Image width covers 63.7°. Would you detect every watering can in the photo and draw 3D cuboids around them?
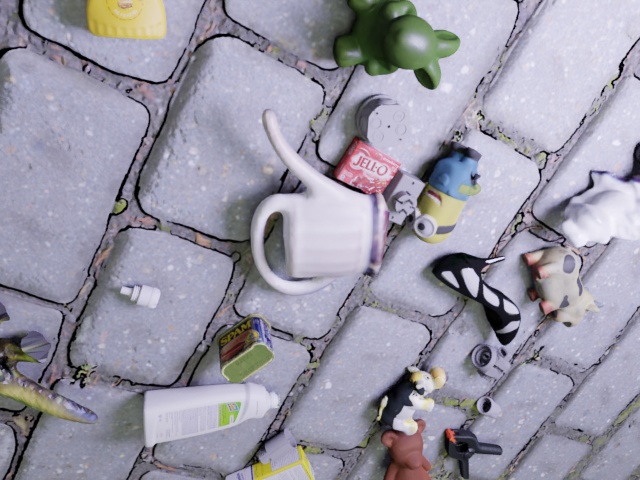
[{"bbox_3d":[0.002,-0.041,0.815,0.224,0.106,0.339,-1,127,-7],"label":"watering can"}]

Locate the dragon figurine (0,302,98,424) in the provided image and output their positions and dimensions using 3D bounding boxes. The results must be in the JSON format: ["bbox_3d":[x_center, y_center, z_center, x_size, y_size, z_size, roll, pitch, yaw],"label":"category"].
[{"bbox_3d":[-0.581,0.217,0.828,0.241,0.125,0.404,-24,119,18],"label":"dragon figurine"}]

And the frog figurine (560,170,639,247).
[{"bbox_3d":[0.519,-0.039,0.940,0.160,0.139,0.120,-52,147,-7],"label":"frog figurine"}]
